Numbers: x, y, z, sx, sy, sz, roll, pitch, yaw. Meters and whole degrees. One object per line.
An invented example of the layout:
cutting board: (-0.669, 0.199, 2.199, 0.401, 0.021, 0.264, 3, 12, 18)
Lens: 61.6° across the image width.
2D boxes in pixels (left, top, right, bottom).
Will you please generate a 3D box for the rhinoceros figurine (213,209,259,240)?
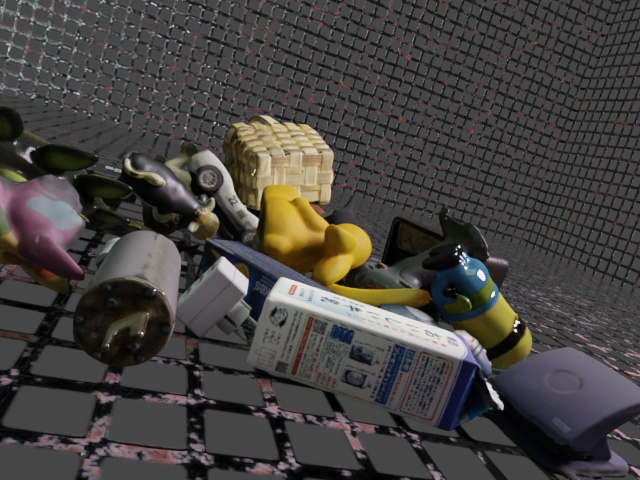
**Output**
rhinoceros figurine: (-0.137, -0.032, 1.020, 0.112, 0.073, 0.190, 10, 8, 20)

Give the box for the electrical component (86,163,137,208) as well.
electrical component: (-0.399, -0.104, 0.974, 0.134, 0.058, 0.115, 14, 12, -19)

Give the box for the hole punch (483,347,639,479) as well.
hole punch: (0.240, 0.164, 0.528, 0.116, 0.092, 0.142, 9, 16, -25)

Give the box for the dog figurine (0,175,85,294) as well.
dog figurine: (-0.314, -0.007, 0.452, 0.219, 0.191, 0.108, 39, -36, -18)

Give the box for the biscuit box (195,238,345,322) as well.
biscuit box: (-0.065, 0.059, 0.646, 0.203, 0.059, 0.062, 25, 11, 39)

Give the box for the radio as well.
radio: (0.204, 0.053, 0.941, 0.073, 0.131, 0.230, 11, 12, -33)

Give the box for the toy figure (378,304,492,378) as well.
toy figure: (0.139, 0.124, 0.655, 0.155, 0.057, 0.064, 20, 26, 4)

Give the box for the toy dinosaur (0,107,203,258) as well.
toy dinosaur: (-0.337, -0.068, 0.638, 0.199, 0.105, 0.470, 10, -12, 35)

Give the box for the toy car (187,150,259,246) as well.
toy car: (-0.141, -0.048, 0.847, 0.201, 0.056, 0.073, 56, -20, -7)

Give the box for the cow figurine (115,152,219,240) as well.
cow figurine: (-0.208, -0.060, 0.762, 0.167, 0.068, 0.098, 34, -18, -21)

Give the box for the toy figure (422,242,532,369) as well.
toy figure: (0.200, 0.088, 0.685, 0.082, 0.180, 0.089, -38, 16, -27)

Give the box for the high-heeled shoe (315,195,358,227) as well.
high-heeled shoe: (-0.020, -0.002, 0.976, 0.086, 0.249, 0.145, 43, 47, -18)

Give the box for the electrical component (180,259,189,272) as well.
electrical component: (-0.213, 0.027, 0.674, 0.094, 0.021, 0.063, 16, 10, -14)

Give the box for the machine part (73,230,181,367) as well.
machine part: (-0.170, 0.045, 0.493, 0.079, 0.079, 0.243, 15, 10, -17)

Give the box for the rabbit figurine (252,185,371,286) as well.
rabbit figurine: (-0.002, -0.002, 0.761, 0.173, 0.121, 0.162, 12, 7, -19)

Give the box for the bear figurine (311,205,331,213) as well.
bear figurine: (-0.021, -0.029, 1.144, 0.196, 0.132, 0.120, 41, 19, 21)

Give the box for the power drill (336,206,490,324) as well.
power drill: (0.131, 0.033, 0.813, 0.207, 0.085, 0.232, -28, 34, -15)

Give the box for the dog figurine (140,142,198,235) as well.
dog figurine: (-0.273, -0.062, 0.913, 0.121, 0.172, 0.191, 44, 33, -16)
